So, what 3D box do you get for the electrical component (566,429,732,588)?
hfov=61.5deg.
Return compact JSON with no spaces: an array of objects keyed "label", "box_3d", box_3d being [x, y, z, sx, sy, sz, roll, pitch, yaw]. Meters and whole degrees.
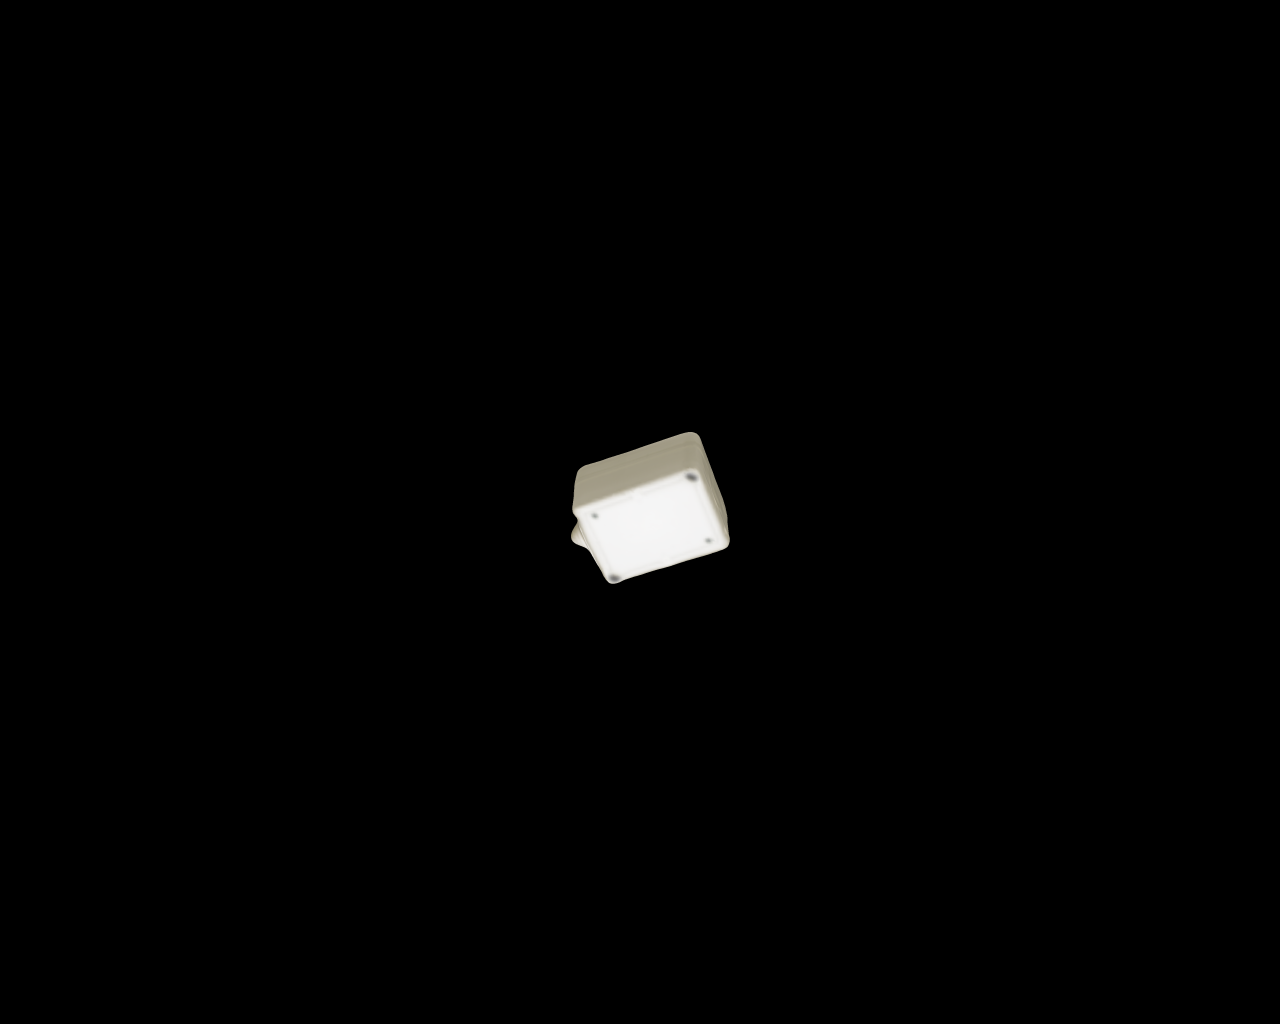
[{"label":"electrical component","box_3d":[0.001,-0.003,0.650,0.096,0.061,0.061,-18,29,10]}]
